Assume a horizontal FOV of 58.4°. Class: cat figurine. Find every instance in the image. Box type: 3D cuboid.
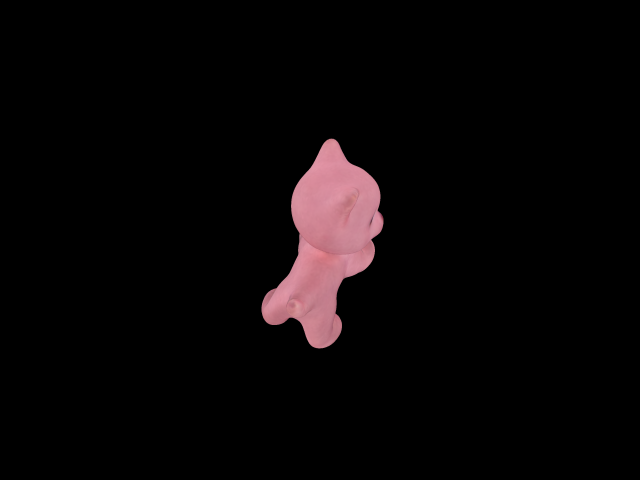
[{"bbox_3d":[0.004,0.001,0.400,0.067,0.118,0.128,21,72,8],"label":"cat figurine"}]
